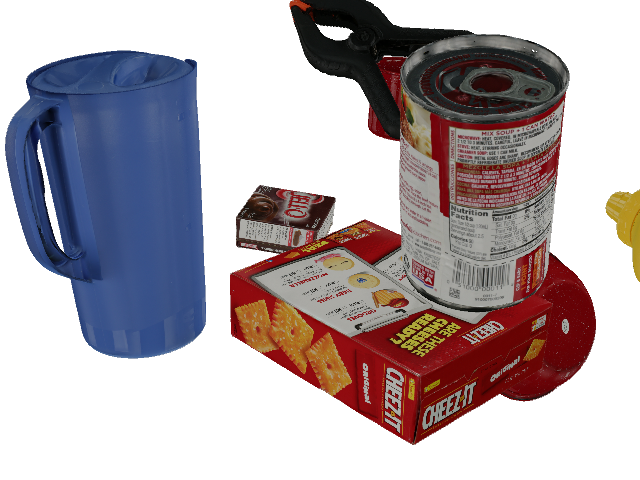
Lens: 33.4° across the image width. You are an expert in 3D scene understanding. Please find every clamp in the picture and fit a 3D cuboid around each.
[{"bbox_3d":[0.051,-0.171,0.931,0.120,0.172,0.039,-39,-23,-19],"label":"clamp"}]

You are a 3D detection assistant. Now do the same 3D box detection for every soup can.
[{"bbox_3d":[0.069,-0.028,0.461,0.068,0.102,0.068,-3,37,2],"label":"soup can"}]

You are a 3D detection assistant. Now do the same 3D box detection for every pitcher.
[{"bbox_3d":[-0.165,-0.026,0.876,0.149,0.243,0.145,-6,24,-8],"label":"pitcher"}]

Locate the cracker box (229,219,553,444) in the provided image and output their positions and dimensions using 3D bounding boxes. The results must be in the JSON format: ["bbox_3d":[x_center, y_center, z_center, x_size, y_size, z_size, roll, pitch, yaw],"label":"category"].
[{"bbox_3d":[0.054,0.067,0.879,0.163,0.072,0.214,-22,34,-38],"label":"cracker box"}]

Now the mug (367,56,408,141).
[{"bbox_3d":[0.107,-0.167,1.255,0.093,0.081,0.117,24,28,38],"label":"mug"}]

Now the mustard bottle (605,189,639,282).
[{"bbox_3d":[0.249,0.014,0.643,0.096,0.058,0.192,-23,35,-25],"label":"mustard bottle"}]

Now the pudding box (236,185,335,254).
[{"bbox_3d":[-0.037,-0.021,1.162,0.090,0.039,0.113,9,24,8],"label":"pudding box"}]

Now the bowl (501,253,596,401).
[{"bbox_3d":[0.228,0.085,1.084,0.161,0.162,0.055,0,-1,-33],"label":"bowl"}]
